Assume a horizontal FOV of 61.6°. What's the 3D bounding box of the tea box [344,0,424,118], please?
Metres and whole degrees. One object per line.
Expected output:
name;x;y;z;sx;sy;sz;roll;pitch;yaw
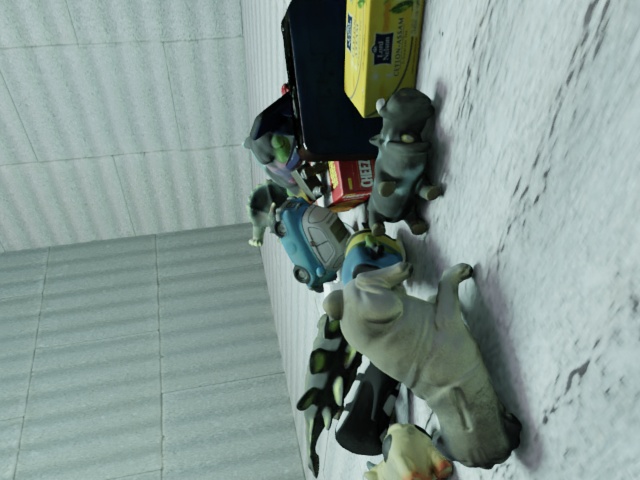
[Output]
tea box;0.074;-0.246;0.651;0.098;0.068;0.169;-112;17;-53

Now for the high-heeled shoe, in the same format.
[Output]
high-heeled shoe;0.084;0.249;0.861;0.248;0.086;0.145;103;-175;-54

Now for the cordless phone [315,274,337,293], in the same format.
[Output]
cordless phone;0.003;0.073;1.275;0.184;0.089;0.147;78;177;-54

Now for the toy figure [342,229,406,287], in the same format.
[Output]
toy figure;0.069;0.030;0.717;0.089;0.082;0.180;42;-162;2

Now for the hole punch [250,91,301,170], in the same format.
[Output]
hole punch;-0.038;-0.183;0.855;0.092;0.116;0.142;45;166;-1

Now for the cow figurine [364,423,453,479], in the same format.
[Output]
cow figurine;0.119;0.335;0.771;0.127;0.085;0.194;-119;21;-49

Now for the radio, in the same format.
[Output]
radio;0.022;-0.227;0.767;0.073;0.131;0.229;174;89;-77

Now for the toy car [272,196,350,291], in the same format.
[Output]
toy car;-0.002;-0.003;0.910;0.161;0.103;0.109;64;-146;-17

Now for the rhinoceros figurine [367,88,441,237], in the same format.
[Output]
rhinoceros figurine;0.099;-0.088;0.645;0.190;0.073;0.112;92;176;-48

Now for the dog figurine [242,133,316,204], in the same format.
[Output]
dog figurine;-0.050;-0.140;1.088;0.219;0.108;0.192;53;173;-12

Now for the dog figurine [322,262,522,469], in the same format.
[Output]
dog figurine;0.096;0.131;0.539;0.121;0.172;0.190;79;-175;-59

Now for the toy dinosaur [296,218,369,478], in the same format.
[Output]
toy dinosaur;0.033;0.193;0.948;0.198;0.105;0.471;14;-93;-85

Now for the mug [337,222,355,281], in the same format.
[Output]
mug;0.036;0.025;1.042;0.107;0.081;0.109;76;177;-80

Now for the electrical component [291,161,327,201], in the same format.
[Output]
electrical component;-0.015;-0.108;0.906;0.078;0.045;0.102;53;170;-3

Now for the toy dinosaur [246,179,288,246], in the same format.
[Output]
toy dinosaur;-0.104;-0.108;1.428;0.405;0.131;0.192;-79;-1;-59
